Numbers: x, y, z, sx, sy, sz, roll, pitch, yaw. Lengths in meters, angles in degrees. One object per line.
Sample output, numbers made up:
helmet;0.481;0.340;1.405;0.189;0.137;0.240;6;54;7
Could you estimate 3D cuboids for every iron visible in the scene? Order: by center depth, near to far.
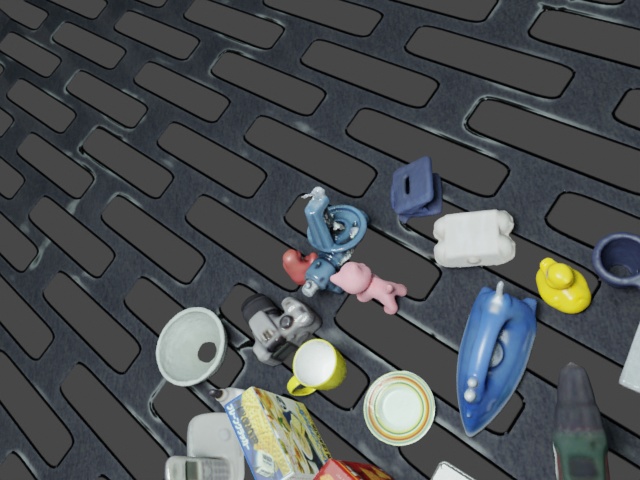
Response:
iron;0.278;0.196;0.953;0.118;0.142;0.258;13;73;28

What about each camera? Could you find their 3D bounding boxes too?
camera;-0.095;0.160;1.159;0.143;0.101;0.136;-42;58;1

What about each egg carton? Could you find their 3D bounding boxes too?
egg carton;0.289;0.000;1.079;0.150;0.070;0.107;-6;65;21

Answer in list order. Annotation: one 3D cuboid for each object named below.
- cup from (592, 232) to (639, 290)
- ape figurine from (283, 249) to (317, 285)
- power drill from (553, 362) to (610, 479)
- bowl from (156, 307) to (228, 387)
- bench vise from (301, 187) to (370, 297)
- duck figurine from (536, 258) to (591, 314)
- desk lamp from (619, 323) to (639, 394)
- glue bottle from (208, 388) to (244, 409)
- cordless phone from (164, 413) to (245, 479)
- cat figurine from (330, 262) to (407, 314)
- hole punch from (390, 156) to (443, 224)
cup;0.506;0.054;0.943;0.091;0.095;0.117;-33;58;8
ape figurine;-0.046;0.049;1.192;0.077;0.092;0.076;5;70;26
power drill;0.372;0.308;0.821;0.075;0.209;0.229;-7;65;21
bowl;-0.257;0.231;1.214;0.167;0.075;0.167;-9;64;20
bench vise;0.021;0.004;1.107;0.121;0.220;0.207;0;67;24
duck figurine;0.415;0.073;0.980;0.077;0.086;0.104;-38;58;4
desk lamp;0.528;0.123;0.832;0.117;0.214;0.203;19;76;30
glue bottle;-0.158;0.301;1.080;0.078;0.174;0.037;-12;63;19
cordless phone;-0.220;0.391;1.060;0.094;0.186;0.147;-21;61;15
cat figurine;0.090;0.083;1.101;0.127;0.118;0.067;18;76;29
hole punch;0.189;-0.102;1.156;0.101;0.091;0.108;-9;64;20
